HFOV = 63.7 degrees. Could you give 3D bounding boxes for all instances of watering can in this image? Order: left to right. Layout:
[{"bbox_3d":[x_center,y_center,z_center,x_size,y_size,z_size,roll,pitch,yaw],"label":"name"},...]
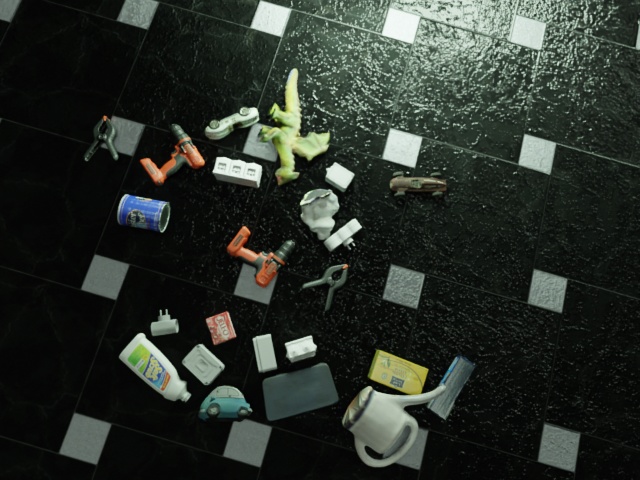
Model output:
[{"bbox_3d":[0.213,0.536,1.593,0.225,0.104,0.346,35,96,3],"label":"watering can"}]

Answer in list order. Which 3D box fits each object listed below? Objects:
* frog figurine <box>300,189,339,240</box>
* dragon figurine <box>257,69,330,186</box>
[{"bbox_3d":[0.005,-0.089,1.761,0.138,0.124,0.157,-29,117,-17],"label":"frog figurine"},{"bbox_3d":[-0.078,-0.388,1.829,0.241,0.122,0.414,28,78,-14],"label":"dragon figurine"}]
